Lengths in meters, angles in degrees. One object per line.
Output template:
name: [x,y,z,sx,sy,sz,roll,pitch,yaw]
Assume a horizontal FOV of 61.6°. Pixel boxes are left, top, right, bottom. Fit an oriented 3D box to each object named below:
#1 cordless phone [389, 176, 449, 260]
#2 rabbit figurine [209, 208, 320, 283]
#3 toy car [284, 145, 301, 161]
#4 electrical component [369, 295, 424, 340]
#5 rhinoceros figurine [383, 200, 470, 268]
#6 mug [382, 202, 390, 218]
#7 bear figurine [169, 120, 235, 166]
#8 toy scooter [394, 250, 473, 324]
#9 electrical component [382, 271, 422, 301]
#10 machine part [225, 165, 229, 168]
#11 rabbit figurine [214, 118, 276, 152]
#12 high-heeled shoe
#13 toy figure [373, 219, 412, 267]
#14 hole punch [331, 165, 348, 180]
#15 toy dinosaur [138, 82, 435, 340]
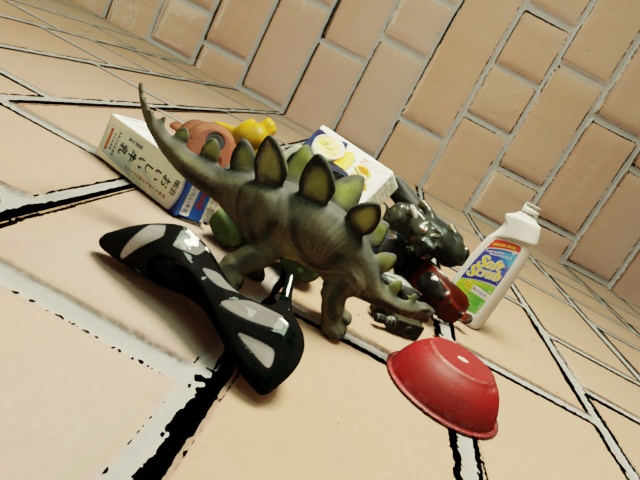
cordless phone: [0.174,-0.031,1.132,0.089,0.146,0.184,-11,59,-44]
rabbit figurine: [-0.061,-0.003,0.817,0.170,0.121,0.159,49,11,6]
toy car: [-0.002,-0.102,1.042,0.202,0.073,0.056,48,-3,14]
electrical component: [0.123,0.111,0.827,0.102,0.045,0.078,23,15,-19]
rhinoceros figurine: [0.186,-0.009,0.957,0.190,0.073,0.112,32,29,-30]
mug: [0.117,-0.034,1.190,0.081,0.109,0.107,31,0,41]
bear figurine: [-0.239,-0.173,1.047,0.120,0.132,0.196,18,0,-30]
toy scooter: [0.212,0.093,0.980,0.135,0.075,0.184,40,4,-16]
electrical component: [0.104,0.078,0.894,0.119,0.047,0.075,17,18,-34]
machine part: [-0.150,-0.096,0.889,0.139,0.084,0.039,1,-52,54]
rabbit figurine: [-0.172,-0.243,1.272,0.162,0.121,0.173,5,2,-11]
high-heeled shoe: [-0.132,0.068,0.543,0.249,0.086,0.145,11,47,7]
toy figure: [0.122,0.007,1.038,0.082,0.089,0.180,51,-5,-9]
hole punch: [-0.005,-0.082,0.947,0.142,0.092,0.115,21,-9,18]
toy dinosaur: [-0.047,-0.024,0.686,0.471,0.198,0.105,28,11,-6]
